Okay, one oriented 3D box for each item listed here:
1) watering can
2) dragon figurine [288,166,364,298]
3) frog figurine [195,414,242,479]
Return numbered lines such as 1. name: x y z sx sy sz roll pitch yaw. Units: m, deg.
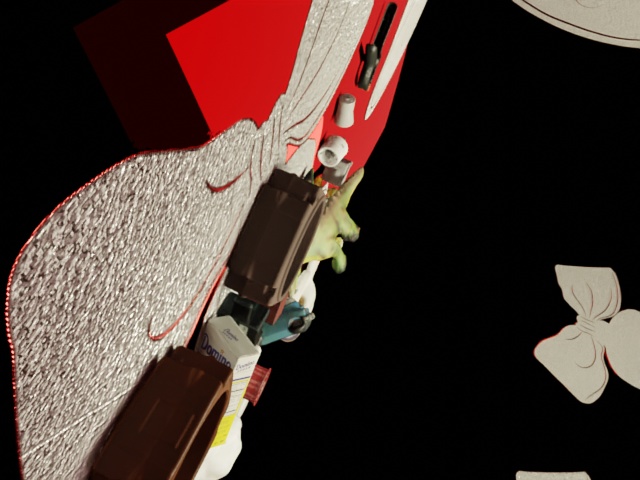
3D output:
1. watering can: -0.058 0.160 1.546 0.219 0.104 0.355 109 6 -51
2. dragon figurine: 0.003 -0.056 1.108 0.238 0.122 0.418 69 38 -58
3. frog figurine: -0.194 0.361 0.910 0.139 0.123 0.156 -42 175 -30
